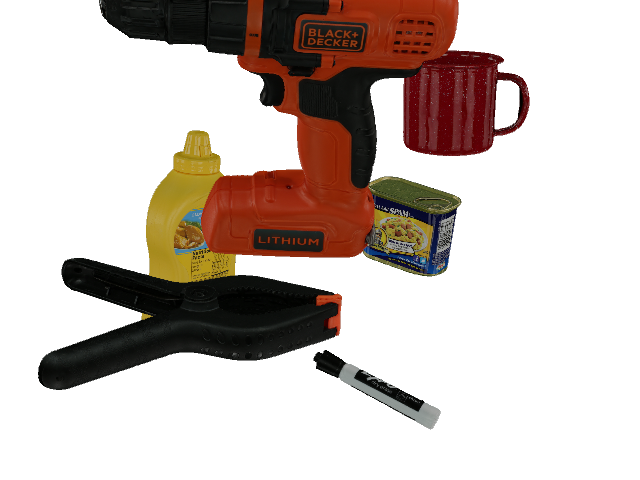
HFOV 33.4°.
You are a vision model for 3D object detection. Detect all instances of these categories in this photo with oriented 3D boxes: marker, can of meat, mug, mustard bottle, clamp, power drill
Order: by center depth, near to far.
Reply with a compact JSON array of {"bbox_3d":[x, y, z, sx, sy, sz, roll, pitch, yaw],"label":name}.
[{"bbox_3d":[-0.027,-0.072,0.597,0.184,0.057,0.188,3,-43,-5],"label":"power drill"},{"bbox_3d":[-0.092,0.049,0.754,0.209,0.036,0.165,-3,25,-14],"label":"clamp"},{"bbox_3d":[0.047,0.129,0.934,0.121,0.020,0.020,26,8,17],"label":"marker"},{"bbox_3d":[-0.112,-0.002,0.948,0.058,0.192,0.096,19,22,38],"label":"mustard bottle"},{"bbox_3d":[0.127,-0.122,0.952,0.117,0.081,0.093,3,18,12],"label":"mug"},{"bbox_3d":[0.099,-0.015,1.183,0.102,0.084,0.057,20,27,29],"label":"can of meat"}]
